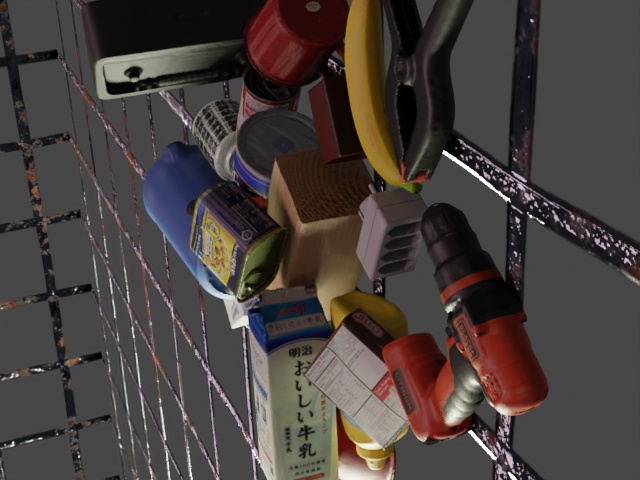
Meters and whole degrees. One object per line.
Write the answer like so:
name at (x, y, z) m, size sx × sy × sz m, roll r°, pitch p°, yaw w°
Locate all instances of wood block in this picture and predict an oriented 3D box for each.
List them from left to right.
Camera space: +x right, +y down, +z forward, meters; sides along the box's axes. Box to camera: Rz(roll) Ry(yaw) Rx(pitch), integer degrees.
wood block at (-0.007, 0.001, 1.141) m, size 0.206 × 0.090 × 0.090 m, roll 106°, pitch 148°, yaw -54°

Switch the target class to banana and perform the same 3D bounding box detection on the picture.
banana at (0.054, -0.132, 0.978) m, size 0.070 × 0.037 × 0.198 m, roll -21°, pitch 83°, yaw 54°

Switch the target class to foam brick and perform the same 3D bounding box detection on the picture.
foam brick at (0.026, -0.117, 1.033) m, size 0.051 × 0.053 × 0.078 m, roll 163°, pitch 94°, yaw -71°

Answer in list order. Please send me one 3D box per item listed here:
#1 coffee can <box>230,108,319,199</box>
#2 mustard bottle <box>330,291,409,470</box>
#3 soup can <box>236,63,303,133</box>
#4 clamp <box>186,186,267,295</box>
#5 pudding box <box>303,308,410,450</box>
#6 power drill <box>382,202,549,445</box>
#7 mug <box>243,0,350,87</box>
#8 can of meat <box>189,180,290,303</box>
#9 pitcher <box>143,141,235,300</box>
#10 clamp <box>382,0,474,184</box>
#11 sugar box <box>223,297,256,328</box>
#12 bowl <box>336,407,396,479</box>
coffee can at (-0.051, -0.065, 1.206) m, size 0.140 × 0.102 × 0.103 m, roll 106°, pitch 146°, yaw -54°
mustard bottle at (0.054, 0.155, 1.108) m, size 0.096 × 0.058 × 0.192 m, roll 25°, pitch 126°, yaw 50°
soup can at (-0.060, -0.151, 1.232) m, size 0.102 × 0.068 × 0.068 m, roll 105°, pitch 147°, yaw -54°
clamp at (-0.095, -0.003, 1.182) m, size 0.120 × 0.039 × 0.172 m, roll 62°, pitch 156°, yaw -3°
pudding box at (0.050, 0.135, 1.031) m, size 0.113 × 0.039 × 0.090 m, roll 43°, pitch 130°, yaw 11°
power drill at (0.110, 0.082, 0.910) m, size 0.188 × 0.057 × 0.184 m, roll 115°, pitch 139°, yaw -60°
mug at (-0.012, -0.201, 1.057) m, size 0.117 × 0.093 × 0.082 m, roll 46°, pitch 154°, yaw -2°
can of meat at (-0.085, 0.000, 1.082) m, size 0.084 × 0.057 × 0.102 m, roll 44°, pitch 144°, yaw 20°
pitcher at (-0.136, -0.014, 1.390) m, size 0.145 × 0.149 × 0.243 m, roll -62°, pitch 31°, yaw 14°
clamp at (0.086, -0.146, 0.873) m, size 0.165 × 0.036 × 0.210 m, roll -147°, pitch 52°, yaw -64°
sugar box at (-0.126, 0.034, 1.561) m, size 0.093 × 0.048 × 0.176 m, roll 137°, pitch 116°, yaw -68°
bowl at (0.029, 0.217, 1.225) m, size 0.162 × 0.055 × 0.162 m, roll 168°, pitch 90°, yaw -71°
